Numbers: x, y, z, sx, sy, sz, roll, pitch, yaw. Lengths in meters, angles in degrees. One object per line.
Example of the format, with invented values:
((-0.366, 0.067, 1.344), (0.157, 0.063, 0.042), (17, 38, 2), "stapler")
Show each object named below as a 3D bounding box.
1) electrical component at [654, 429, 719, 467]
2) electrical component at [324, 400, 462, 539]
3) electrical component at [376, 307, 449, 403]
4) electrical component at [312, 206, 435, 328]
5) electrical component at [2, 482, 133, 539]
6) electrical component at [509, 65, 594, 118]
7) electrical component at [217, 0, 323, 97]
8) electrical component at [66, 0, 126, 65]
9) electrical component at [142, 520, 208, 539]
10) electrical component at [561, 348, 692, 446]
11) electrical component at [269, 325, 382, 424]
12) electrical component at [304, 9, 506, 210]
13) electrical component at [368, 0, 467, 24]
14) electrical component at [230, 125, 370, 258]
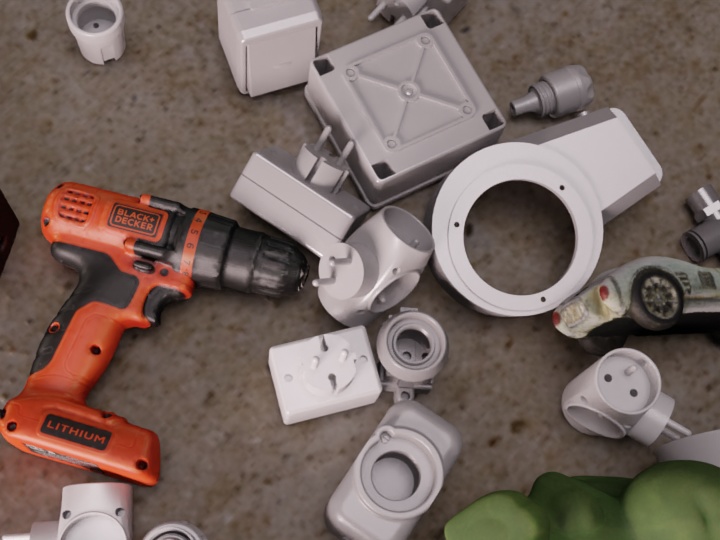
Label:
((0.248, 0.129, 0.699), (0.099, 0.099, 0.064), (-15, 80, -11), "electrical component")
((0.021, 0.134, 0.693), (0.054, 0.059, 0.095), (33, 72, 5), "electrical component")
((0.033, 0.055, 0.722), (0.048, 0.055, 0.066), (4, 71, -5), "electrical component")
((0.000, 0.000, 0.709), (0.079, 0.077, 0.044), (-5, 52, -53), "electrical component")
((-0.182, 0.174, 0.666), (0.079, 0.044, 0.077), (-1, 72, -7), "electrical component")
((0.142, -0.130, 0.807), (0.061, 0.035, 0.035), (-20, 75, -9), "electrical component")
((-0.064, -0.173, 0.766), (0.062, 0.096, 0.061), (-18, 75, -11), "electrical component")
((-0.190, -0.175, 0.780), (0.040, 0.046, 0.040), (2, 72, -5), "electrical component")
((-0.116, 0.176, 0.663), (0.048, 0.062, 0.048), (2, 72, -5), "electrical component")
((0.181, 0.091, 0.715), (0.079, 0.077, 0.044), (30, 71, 4), "electrical component")
((-0.022, 0.065, 0.702), (0.066, 0.076, 0.047), (-13, 74, -10), "electrical component")
((0.031, -0.116, 0.778), (0.109, 0.056, 0.108), (-26, 76, -13), "electrical component")
((0.037, -0.209, 0.815), (0.066, 0.047, 0.076), (38, 72, 7), "electrical component")
((-0.031, -0.062, 0.742), (0.083, 0.047, 0.075), (34, 107, 6), "electrical component")
